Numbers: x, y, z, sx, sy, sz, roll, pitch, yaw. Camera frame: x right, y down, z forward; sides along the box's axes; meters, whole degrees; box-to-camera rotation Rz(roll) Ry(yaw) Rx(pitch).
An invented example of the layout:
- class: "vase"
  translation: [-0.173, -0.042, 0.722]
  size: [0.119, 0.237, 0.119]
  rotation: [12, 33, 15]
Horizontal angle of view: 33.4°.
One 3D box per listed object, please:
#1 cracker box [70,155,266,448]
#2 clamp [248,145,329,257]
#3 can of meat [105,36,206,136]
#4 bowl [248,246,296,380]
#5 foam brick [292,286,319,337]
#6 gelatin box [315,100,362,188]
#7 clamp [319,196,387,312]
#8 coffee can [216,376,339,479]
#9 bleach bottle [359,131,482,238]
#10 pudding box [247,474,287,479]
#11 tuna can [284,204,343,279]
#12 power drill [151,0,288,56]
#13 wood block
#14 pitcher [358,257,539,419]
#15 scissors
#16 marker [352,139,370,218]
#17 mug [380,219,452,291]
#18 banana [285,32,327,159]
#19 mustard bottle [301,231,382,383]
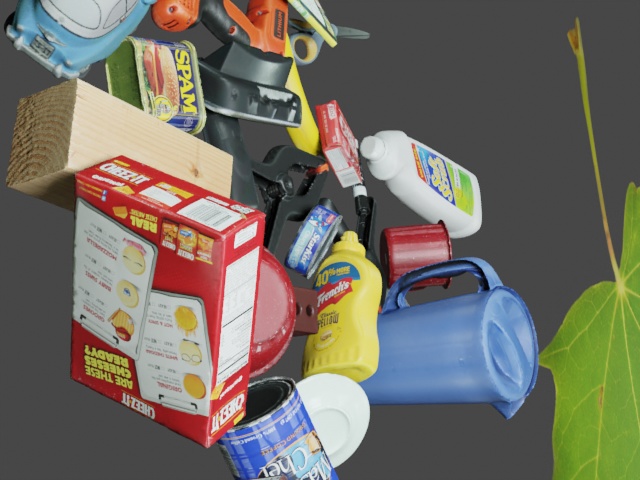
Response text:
- class: "cracker box"
  translation: [-0.137, 0.052, 0.941]
  size: [0.072, 0.164, 0.214]
  rotation: [-32, 137, -51]
- class: "clamp"
  translation: [-0.057, -0.067, 1.253]
  size: [0.209, 0.036, 0.164]
  rotation: [-42, 111, -51]
- class: "can of meat"
  translation: [-0.173, -0.159, 1.109]
  size: [0.083, 0.058, 0.102]
  rotation: [-4, 83, -50]
- class: "bowl"
  translation: [-0.084, 0.067, 1.120]
  size: [0.161, 0.055, 0.162]
  rotation: [7, 76, -29]
- class: "foam brick"
  translation: [-0.044, 0.082, 1.219]
  size: [0.078, 0.051, 0.053]
  rotation: [12, 72, -51]
- class: "gelatin box"
  translation: [0.025, -0.121, 1.347]
  size: [0.089, 0.030, 0.073]
  rotation: [58, 20, -54]
- class: "clamp"
  translation: [0.055, 0.019, 1.379]
  size: [0.120, 0.039, 0.171]
  rotation: [-19, 94, -49]
- class: "coffee can"
  translation: [-0.046, 0.231, 1.134]
  size: [0.102, 0.103, 0.140]
  rotation: [-42, 114, -49]
- class: "bleach bottle"
  translation: [0.137, -0.083, 1.483]
  size: [0.250, 0.068, 0.102]
  rotation: [23, 60, -50]
- class: "pudding box"
  translation: [-0.087, 0.279, 1.058]
  size: [0.039, 0.114, 0.089]
  rotation: [61, 40, -17]
- class: "tuna can"
  translation: [-0.008, 0.002, 1.262]
  size: [0.034, 0.086, 0.086]
  rotation: [29, 46, 6]
- class: "power drill"
  translation: [-0.115, -0.289, 1.220]
  size: [0.187, 0.057, 0.184]
  rotation: [29, 56, -44]
- class: "wood block"
  translation: [-0.188, -0.068, 1.035]
  size: [0.205, 0.090, 0.091]
  rotation: [25, 62, -47]
- class: "pitcher"
  translation: [0.124, 0.125, 1.269]
  size: [0.145, 0.243, 0.149]
  rotation: [49, 46, -34]
- class: "scissors"
  translation: [0.008, -0.260, 1.409]
  size: [0.201, 0.016, 0.096]
  rotation: [16, 70, -50]
- class: "marker"
  translation: [0.048, -0.080, 1.382]
  size: [0.020, 0.020, 0.121]
  rotation: [33, 39, -44]
- class: "mug"
  translation: [0.124, 0.029, 1.420]
  size: [0.117, 0.081, 0.093]
  rotation: [94, -10, -53]
- class: "banana"
  translation: [-0.036, -0.182, 1.317]
  size: [0.069, 0.037, 0.198]
  rotation: [-74, 146, -72]
- class: "mustard bottle"
  translation: [0.029, 0.075, 1.266]
  size: [0.058, 0.096, 0.191]
  rotation: [31, 51, -36]
